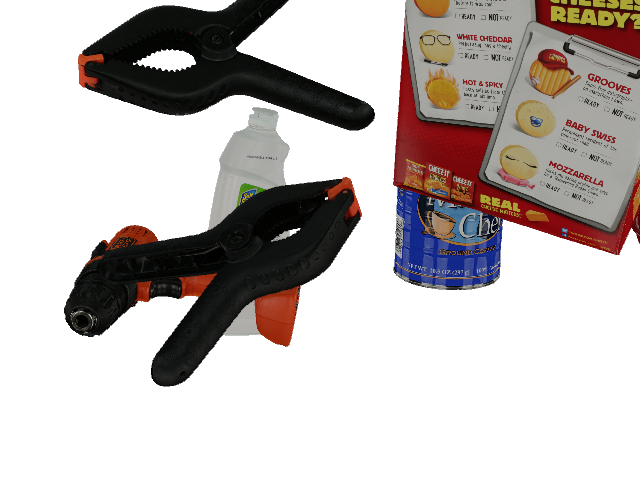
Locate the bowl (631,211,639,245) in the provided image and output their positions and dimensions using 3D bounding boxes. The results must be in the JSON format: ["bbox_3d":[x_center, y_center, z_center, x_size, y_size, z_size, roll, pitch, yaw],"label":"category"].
[{"bbox_3d":[0.411,0.007,1.146,0.162,0.055,0.162,-1,26,0],"label":"bowl"}]

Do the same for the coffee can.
[{"bbox_3d":[0.122,-0.036,1.004,0.103,0.140,0.103,1,18,0],"label":"coffee can"}]

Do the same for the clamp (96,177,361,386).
[{"bbox_3d":[-0.049,0.019,0.653,0.171,0.120,0.039,-25,-40,-1],"label":"clamp"}]

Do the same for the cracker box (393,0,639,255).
[{"bbox_3d":[0.138,-0.111,0.673,0.164,0.214,0.072,19,44,20],"label":"cracker box"}]

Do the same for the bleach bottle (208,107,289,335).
[{"bbox_3d":[-0.073,-0.021,1.188,0.102,0.251,0.068,0,18,-32],"label":"bleach bottle"}]

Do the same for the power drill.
[{"bbox_3d":[-0.112,0.043,0.918,0.187,0.057,0.184,10,22,2],"label":"power drill"}]

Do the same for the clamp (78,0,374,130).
[{"bbox_3d":[-0.069,-0.130,0.785,0.209,0.165,0.036,-16,-28,-19],"label":"clamp"}]
